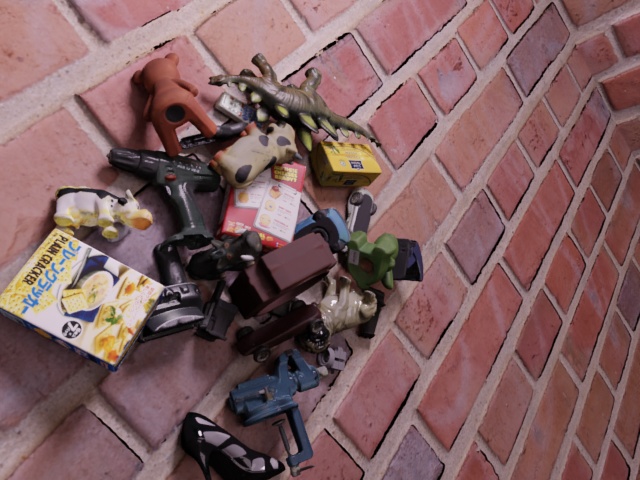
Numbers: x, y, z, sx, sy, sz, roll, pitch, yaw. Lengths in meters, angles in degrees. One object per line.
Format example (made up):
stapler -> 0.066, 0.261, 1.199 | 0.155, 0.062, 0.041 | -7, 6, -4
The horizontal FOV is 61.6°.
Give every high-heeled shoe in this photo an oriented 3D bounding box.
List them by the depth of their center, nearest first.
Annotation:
high-heeled shoe -> -0.175, 0.420, 1.090 | 0.248, 0.086, 0.145 | 25, 32, -51

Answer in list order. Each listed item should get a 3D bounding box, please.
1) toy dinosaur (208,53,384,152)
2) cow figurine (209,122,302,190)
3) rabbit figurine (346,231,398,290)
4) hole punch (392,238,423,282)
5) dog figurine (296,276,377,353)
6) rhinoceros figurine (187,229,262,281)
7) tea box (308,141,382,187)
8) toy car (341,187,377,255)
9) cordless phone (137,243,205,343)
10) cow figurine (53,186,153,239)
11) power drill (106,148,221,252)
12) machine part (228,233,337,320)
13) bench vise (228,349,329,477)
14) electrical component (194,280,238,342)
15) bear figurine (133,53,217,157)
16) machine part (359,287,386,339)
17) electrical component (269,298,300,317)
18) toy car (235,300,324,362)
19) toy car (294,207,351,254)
toy dinosaur -> -0.042, -0.314, 1.294 | 0.471, 0.105, 0.198 | 6, 61, -31
cow figurine -> -0.126, -0.182, 1.145 | 0.195, 0.085, 0.127 | -46, 103, -24
rabbit figurine -> 0.151, 0.047, 1.333 | 0.170, 0.121, 0.158 | -30, 122, -54
hole punch -> 0.214, 0.056, 1.426 | 0.092, 0.142, 0.115 | 17, 79, -38
dog figurine -> 0.045, 0.200, 1.282 | 0.172, 0.121, 0.190 | 30, 72, -15
rhinoceros figurine -> -0.188, 0.028, 1.079 | 0.112, 0.190, 0.073 | 8, 67, -53
tea box -> 0.066, -0.194, 1.386 | 0.169, 0.068, 0.098 | -5, 61, -40
toy car -> 0.098, -0.042, 1.402 | 0.073, 0.056, 0.201 | 31, 63, -37
cordless phone -> -0.312, 0.094, 1.045 | 0.146, 0.089, 0.184 | -12, 76, -38
cow figurine -> -0.395, -0.057, 0.984 | 0.167, 0.068, 0.098 | -1, 57, -19
power drill -> -0.300, -0.081, 1.075 | 0.232, 0.086, 0.207 | -1, 64, -42
machine part -> -0.078, 0.078, 1.125 | 0.201, 0.201, 0.087 | -24, 79, -32
bench vise -> -0.066, 0.361, 1.124 | 0.223, 0.129, 0.240 | -9, 68, -32
electrical component -> -0.208, 0.146, 1.105 | 0.047, 0.075, 0.119 | 31, 59, -28
bear figurine -> -0.302, -0.281, 1.084 | 0.120, 0.196, 0.131 | -30, 134, -3
machine part -> 0.133, 0.187, 1.387 | 0.084, 0.039, 0.139 | 33, 59, -34
electrical component -> -0.090, 0.143, 1.231 | 0.094, 0.021, 0.063 | 27, 64, -30
toy car -> -0.086, 0.198, 1.163 | 0.202, 0.089, 0.053 | -26, 134, -26
toy car -> -0.003, -0.004, 1.276 | 0.109, 0.162, 0.103 | 61, 13, 6
